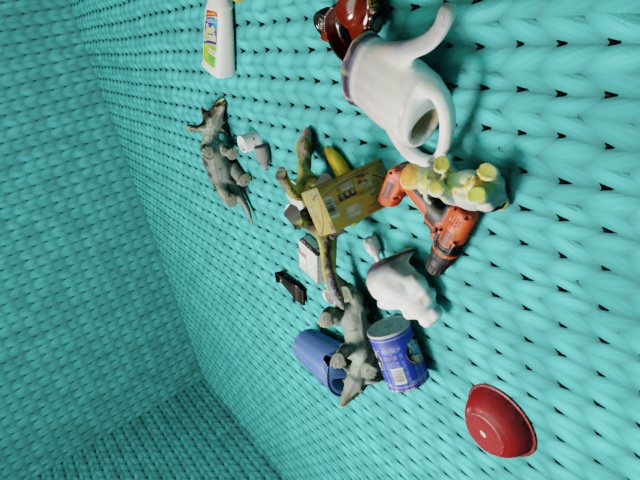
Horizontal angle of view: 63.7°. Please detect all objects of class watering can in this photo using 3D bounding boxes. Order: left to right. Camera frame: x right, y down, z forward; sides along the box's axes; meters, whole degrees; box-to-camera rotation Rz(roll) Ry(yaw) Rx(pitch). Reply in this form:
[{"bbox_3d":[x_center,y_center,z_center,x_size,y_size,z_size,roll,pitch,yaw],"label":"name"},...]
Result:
[{"bbox_3d":[0.128,-0.254,0.804,0.227,0.105,0.340,46,164,28],"label":"watering can"}]

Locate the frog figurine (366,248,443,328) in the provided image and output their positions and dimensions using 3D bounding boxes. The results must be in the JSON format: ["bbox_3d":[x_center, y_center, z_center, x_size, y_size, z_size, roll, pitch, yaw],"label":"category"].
[{"bbox_3d":[0.169,0.110,1.055,0.135,0.123,0.161,-37,68,43],"label":"frog figurine"}]

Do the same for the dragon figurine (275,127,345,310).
[{"bbox_3d":[0.004,-0.059,1.175,0.243,0.122,0.410,-16,-87,-80],"label":"dragon figurine"}]
